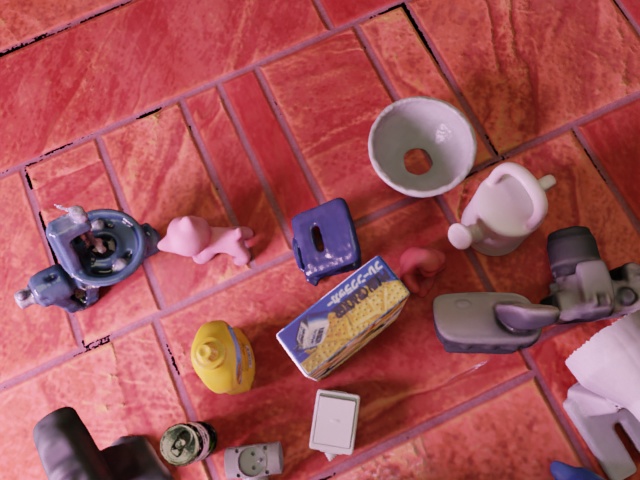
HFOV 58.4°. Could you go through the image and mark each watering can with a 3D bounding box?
[{"bbox_3d":[0.262,-0.042,0.811,0.100,0.194,0.173,34,79,11],"label":"watering can"}]

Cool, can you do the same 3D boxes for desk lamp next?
[{"bbox_3d":[0.398,0.202,0.728,0.118,0.213,0.203,-28,75,-5],"label":"desk lamp"}]

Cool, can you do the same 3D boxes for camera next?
[{"bbox_3d":[0.394,0.047,0.829,0.143,0.101,0.137,-7,74,1],"label":"camera"}]

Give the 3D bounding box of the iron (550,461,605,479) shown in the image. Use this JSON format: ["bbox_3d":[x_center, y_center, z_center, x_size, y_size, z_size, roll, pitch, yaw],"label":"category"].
[{"bbox_3d":[0.405,0.388,0.714,0.258,0.141,0.119,27,78,10],"label":"iron"}]

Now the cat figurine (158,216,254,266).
[{"bbox_3d":[-0.172,-0.005,0.862,0.127,0.118,0.067,-1,75,3],"label":"cat figurine"}]

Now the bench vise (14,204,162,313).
[{"bbox_3d":[-0.338,0.033,0.807,0.121,0.220,0.207,37,80,12],"label":"bench vise"}]

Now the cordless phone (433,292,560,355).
[{"bbox_3d":[0.234,0.103,0.778,0.147,0.185,0.094,-4,74,2],"label":"cordless phone"}]

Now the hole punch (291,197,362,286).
[{"bbox_3d":[0.008,0.003,0.865,0.101,0.091,0.108,-15,74,-1],"label":"hole punch"}]

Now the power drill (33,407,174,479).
[{"bbox_3d":[-0.264,0.316,0.732,0.076,0.208,0.229,-40,76,-8],"label":"power drill"}]

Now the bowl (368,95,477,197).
[{"bbox_3d":[0.158,-0.137,0.904,0.167,0.075,0.167,-1,75,3],"label":"bowl"}]

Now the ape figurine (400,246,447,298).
[{"bbox_3d":[0.154,0.038,0.848,0.078,0.092,0.076,-24,75,-4],"label":"ape figurine"}]
